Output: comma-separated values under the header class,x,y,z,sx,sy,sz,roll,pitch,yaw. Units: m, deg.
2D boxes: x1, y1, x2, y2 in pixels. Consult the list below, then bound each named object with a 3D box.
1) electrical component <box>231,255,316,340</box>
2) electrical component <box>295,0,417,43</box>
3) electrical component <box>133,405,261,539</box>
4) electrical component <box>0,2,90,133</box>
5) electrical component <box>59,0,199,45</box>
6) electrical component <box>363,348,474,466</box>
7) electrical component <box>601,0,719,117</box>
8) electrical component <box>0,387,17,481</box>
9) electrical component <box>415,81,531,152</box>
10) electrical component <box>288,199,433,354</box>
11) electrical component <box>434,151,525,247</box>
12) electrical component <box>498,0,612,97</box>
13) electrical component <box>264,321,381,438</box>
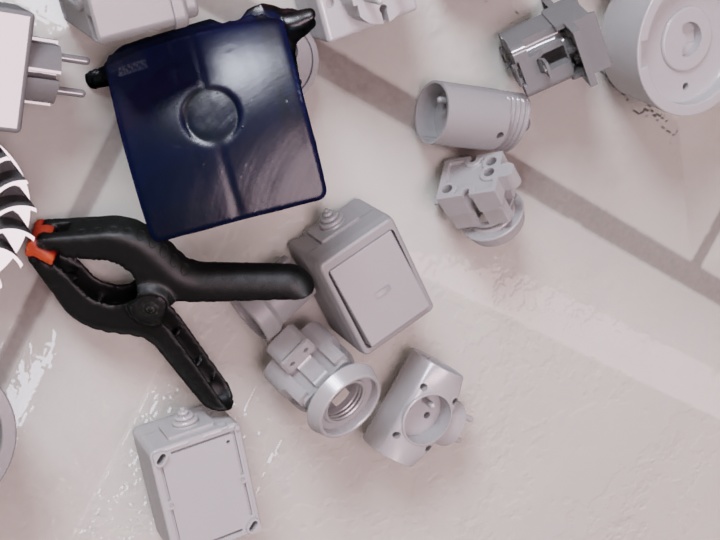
class,x,y,z,sx,sy,sz,roll,pitch,yaw
electrical component,-0.058,0.018,0.719,0.046,0.040,0.040,-41,122,-15
electrical component,0.003,-0.171,0.660,0.066,0.077,0.047,-25,118,-18
electrical component,-0.112,0.133,0.723,0.062,0.061,0.096,-17,108,-22
electrical component,-0.189,-0.112,0.596,0.077,0.047,0.065,4,106,-29
electrical component,-0.136,-0.182,0.564,0.056,0.109,0.108,-19,116,-18
electrical component,0.053,0.109,0.808,0.079,0.044,0.077,27,94,-33
electrical component,0.226,-0.171,0.788,0.108,0.060,0.108,-10,112,-25
electrical component,-0.260,0.088,0.624,0.108,0.060,0.108,-10,112,-25
electrical component,0.084,-0.105,0.747,0.081,0.043,0.043,2,107,-29
electrical component,0.000,0.000,0.730,0.062,0.061,0.096,-34,120,-13
electrical component,0.088,-0.049,0.762,0.055,0.066,0.048,53,40,-42
electrical component,0.132,-0.153,0.741,0.064,0.081,0.042,-23,119,6
electrical component,-0.023,0.077,0.733,0.058,0.057,0.078,-46,143,-5
